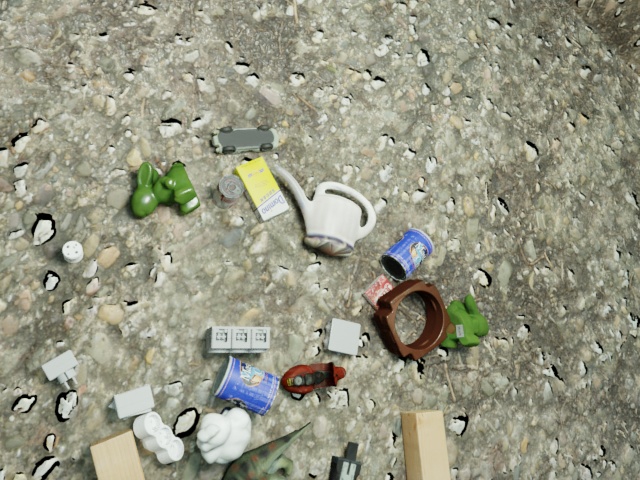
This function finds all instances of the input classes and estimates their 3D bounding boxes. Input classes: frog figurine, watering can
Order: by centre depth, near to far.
[{"bbox_3d":[-0.224,0.458,1.215,0.139,0.156,0.123,-38,77,-21],"label":"frog figurine"},{"bbox_3d":[0.005,-0.076,1.517,0.346,0.102,0.228,19,68,-16],"label":"watering can"}]
